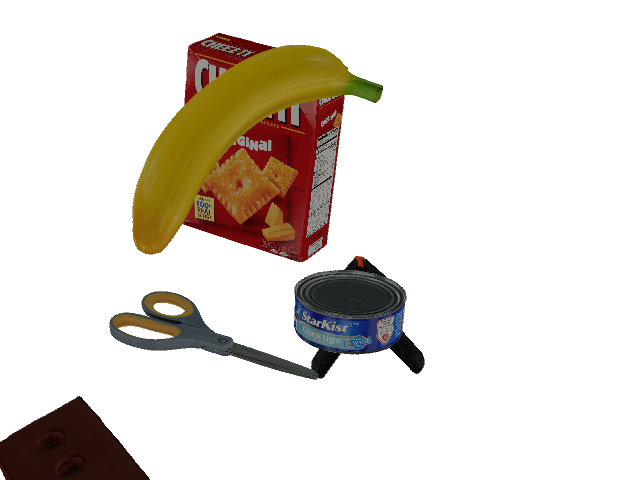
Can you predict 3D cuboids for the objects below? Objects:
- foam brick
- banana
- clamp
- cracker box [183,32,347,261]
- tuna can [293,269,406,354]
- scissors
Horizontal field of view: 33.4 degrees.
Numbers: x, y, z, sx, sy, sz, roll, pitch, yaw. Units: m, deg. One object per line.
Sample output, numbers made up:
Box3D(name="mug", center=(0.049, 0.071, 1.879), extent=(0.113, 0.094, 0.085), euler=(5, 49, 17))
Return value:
Box3D(name="foam brick", center=(-0.118, 0.127, 0.528), extent=(0.052, 0.051, 0.078), euler=(-29, 42, -25))
Box3D(name="banana", center=(-0.050, -0.069, 0.646), extent=(0.197, 0.070, 0.037), euler=(-38, -23, -26))
Box3D(name="clamp", center=(0.058, 0.087, 1.190), extent=(0.120, 0.171, 0.039), euler=(7, -43, 3))
Box3D(name="cracker box", center=(-0.068, -0.099, 1.163), extent=(0.164, 0.214, 0.072), euler=(18, 30, 22))
Box3D(name="tuna can", center=(0.022, 0.054, 0.819), extent=(0.086, 0.034, 0.086), euler=(3, 21, -1))
Box3D(name="scissors", center=(-0.097, 0.087, 1.010), extent=(0.202, 0.016, 0.096), euler=(9, 30, 2))
